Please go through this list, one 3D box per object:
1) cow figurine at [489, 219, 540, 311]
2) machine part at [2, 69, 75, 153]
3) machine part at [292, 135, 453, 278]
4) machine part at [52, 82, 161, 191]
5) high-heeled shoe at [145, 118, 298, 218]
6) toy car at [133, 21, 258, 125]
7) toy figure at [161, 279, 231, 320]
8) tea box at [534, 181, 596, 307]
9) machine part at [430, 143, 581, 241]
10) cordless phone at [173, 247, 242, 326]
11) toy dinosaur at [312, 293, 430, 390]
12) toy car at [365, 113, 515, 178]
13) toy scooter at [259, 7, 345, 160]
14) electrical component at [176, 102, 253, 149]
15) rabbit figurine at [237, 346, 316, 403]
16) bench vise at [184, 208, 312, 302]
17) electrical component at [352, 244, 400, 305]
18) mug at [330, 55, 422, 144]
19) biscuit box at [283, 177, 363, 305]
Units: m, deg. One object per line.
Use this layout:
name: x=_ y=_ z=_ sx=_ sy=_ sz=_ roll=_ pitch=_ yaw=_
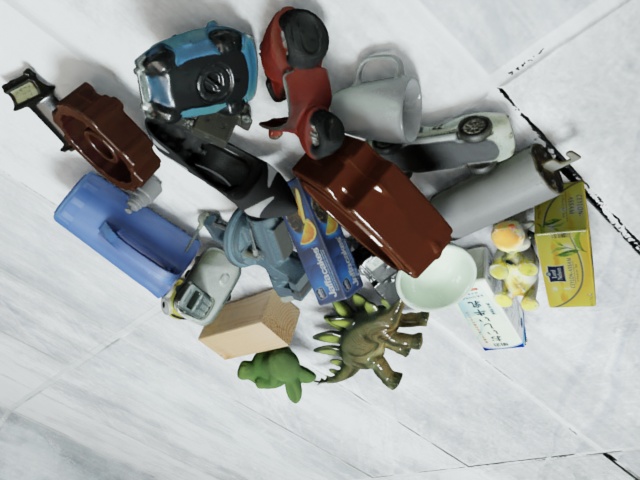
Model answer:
cow figurine: x=0.296 y=0.020 z=0.808 sx=0.068 sy=0.098 sz=0.167 roll=2 pitch=133 yaw=27
machine part: x=-0.437 y=-0.203 z=0.864 sx=0.084 sy=0.039 sz=0.138 roll=-19 pitch=127 yaw=25
machine part: x=0.067 y=-0.048 z=0.733 sx=0.201 sy=0.087 sz=0.201 roll=41 pitch=179 yaw=-28
machine part: x=-0.325 y=-0.153 z=0.825 sx=0.179 sy=0.056 sz=0.179 roll=30 pitch=153 yaw=17
high-heeled shoe: x=-0.145 y=-0.113 z=0.782 sx=0.249 sy=0.086 sz=0.145 roll=25 pitch=170 yaw=34
toy car: x=-0.166 y=-0.216 z=0.689 sx=0.103 sy=0.162 sz=0.109 roll=43 pitch=145 yaw=40
toy figure: x=-0.264 y=0.129 z=1.150 sx=0.180 sy=0.082 sz=0.089 roll=-15 pitch=128 yaw=30
tea box: x=0.354 y=0.011 z=0.773 sx=0.068 sy=0.098 sz=0.169 roll=-5 pitch=137 yaw=26
machine part: x=0.240 y=-0.062 z=0.746 sx=0.079 sy=0.079 sz=0.243 roll=39 pitch=135 yaw=-24
cordless phone: x=-0.218 y=0.075 z=0.989 sx=0.089 sy=0.146 sz=0.184 roll=29 pitch=167 yaw=6
toy dinosaur: x=0.090 y=0.211 z=1.105 sx=0.199 sy=0.105 sz=0.470 roll=24 pitch=136 yaw=7
toy car: x=0.156 y=-0.124 z=0.724 sx=0.202 sy=0.056 sz=0.073 roll=-4 pitch=142 yaw=26
toy scooter: x=-0.037 y=-0.187 z=0.678 sx=0.135 sy=0.075 sz=0.183 roll=-3 pitch=103 yaw=56
electrical component: x=-0.147 y=-0.179 z=0.764 sx=0.102 sy=0.078 sz=0.045 roll=29 pitch=163 yaw=-5
rabbit figurine: x=-0.093 y=0.289 z=1.189 sx=0.159 sy=0.121 sz=0.170 roll=42 pitch=156 yaw=-5
bench vise: x=-0.115 y=0.010 z=0.937 sx=0.241 sy=0.129 sz=0.223 roll=19 pitch=155 yaw=31
electrical component: x=0.132 y=0.041 z=0.887 sx=0.115 sy=0.058 sz=0.134 roll=-36 pitch=118 yaw=16
mug: x=0.067 y=-0.175 z=0.682 sx=0.107 sy=0.081 sz=0.109 roll=5 pitch=120 yaw=26
biscuit box: x=-0.002 y=-0.003 z=0.838 sx=0.063 sy=0.059 sz=0.202 roll=-20 pitch=94 yaw=40
